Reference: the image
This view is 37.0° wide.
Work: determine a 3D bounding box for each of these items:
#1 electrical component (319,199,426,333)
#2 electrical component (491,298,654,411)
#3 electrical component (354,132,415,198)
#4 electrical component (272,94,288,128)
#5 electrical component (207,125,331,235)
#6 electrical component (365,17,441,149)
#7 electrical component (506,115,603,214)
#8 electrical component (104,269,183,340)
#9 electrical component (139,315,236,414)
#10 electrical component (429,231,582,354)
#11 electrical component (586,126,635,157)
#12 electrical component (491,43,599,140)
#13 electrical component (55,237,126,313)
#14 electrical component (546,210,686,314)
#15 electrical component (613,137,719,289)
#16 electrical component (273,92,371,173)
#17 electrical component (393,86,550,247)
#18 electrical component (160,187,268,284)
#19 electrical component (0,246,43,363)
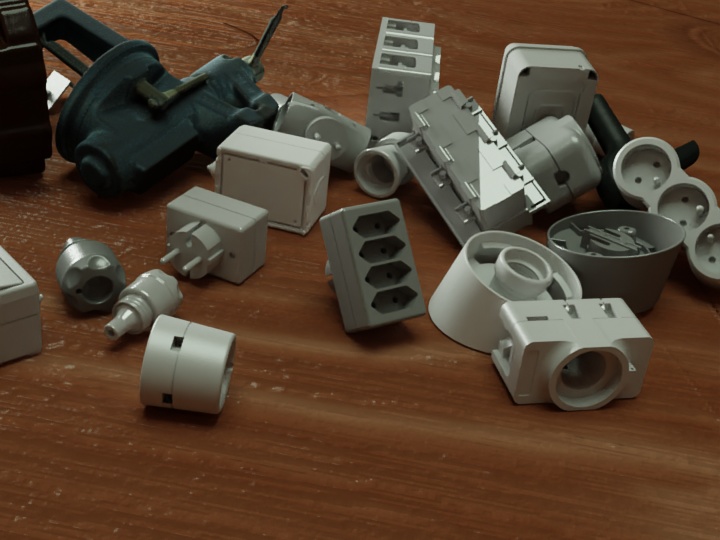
[{"bbox_3d":[0.000,0.000,0.760,0.047,0.083,0.076,-12,-2,-29],"label":"electrical component"},{"bbox_3d":[0.141,0.055,0.709,0.089,0.050,0.055,-1,32,-13],"label":"electrical component"},{"bbox_3d":[0.027,-0.093,0.938,0.045,0.045,0.055,21,34,23],"label":"electrical component"},{"bbox_3d":[-0.063,-0.141,1.006,0.044,0.044,0.065,-21,36,-38],"label":"electrical component"},{"bbox_3d":[-0.076,-0.077,0.875,0.096,0.061,0.061,14,31,11],"label":"electrical component"},{"bbox_3d":[0.043,-0.174,1.034,0.062,0.089,0.150,8,31,1],"label":"electrical component"},{"bbox_3d":[0.167,-0.094,0.926,0.059,0.053,0.095,-30,19,5],"label":"electrical component"},{"bbox_3d":[-0.147,0.026,0.715,0.035,0.035,0.061,19,36,19],"label":"electrical component"},{"bbox_3d":[-0.103,0.059,0.652,0.047,0.055,0.055,11,31,0],"label":"electrical component"},{"bbox_3d":[0.106,0.019,0.773,0.099,0.064,0.099,15,36,-11],"label":"electrical component"},{"bbox_3d":[0.234,-0.132,1.051,0.065,0.044,0.044,31,38,27],"label":"electrical component"},{"bbox_3d":[0.166,-0.147,0.992,0.078,0.113,0.057,1,34,-10],"label":"electrical component"},{"bbox_3d":[-0.189,-0.001,0.744,0.043,0.043,0.062,-10,33,-26],"label":"electrical component"},{"bbox_3d":[0.190,-0.012,0.817,0.099,0.064,0.099,5,31,-3],"label":"electrical component"},{"bbox_3d":[0.263,-0.042,0.869,0.138,0.052,0.074,52,9,20],"label":"electrical component"},{"bbox_3d":[-0.031,-0.116,0.934,0.077,0.043,0.079,24,11,-14],"label":"electrical component"},{"bbox_3d":[0.088,-0.086,0.873,0.079,0.063,0.121,-29,61,-4],"label":"electrical component"},{"bbox_3d":[-0.115,-0.018,0.783,0.066,0.047,0.077,19,33,19],"label":"electrical component"},{"bbox_3d":[-0.245,0.022,0.676,0.096,0.061,0.062,-19,39,-36],"label":"electrical component"}]
